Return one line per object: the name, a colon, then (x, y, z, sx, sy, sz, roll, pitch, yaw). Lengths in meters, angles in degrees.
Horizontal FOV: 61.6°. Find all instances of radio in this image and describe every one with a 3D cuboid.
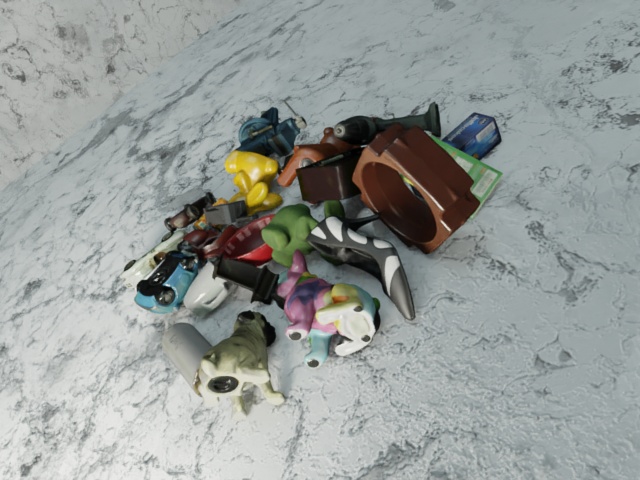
radio: (0.066, -0.142, 1.105, 0.131, 0.073, 0.229, 2, 19, 42)

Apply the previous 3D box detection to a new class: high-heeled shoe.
high-heeled shoe: (0.065, 0.048, 0.926, 0.145, 0.086, 0.249, -22, 51, 6)

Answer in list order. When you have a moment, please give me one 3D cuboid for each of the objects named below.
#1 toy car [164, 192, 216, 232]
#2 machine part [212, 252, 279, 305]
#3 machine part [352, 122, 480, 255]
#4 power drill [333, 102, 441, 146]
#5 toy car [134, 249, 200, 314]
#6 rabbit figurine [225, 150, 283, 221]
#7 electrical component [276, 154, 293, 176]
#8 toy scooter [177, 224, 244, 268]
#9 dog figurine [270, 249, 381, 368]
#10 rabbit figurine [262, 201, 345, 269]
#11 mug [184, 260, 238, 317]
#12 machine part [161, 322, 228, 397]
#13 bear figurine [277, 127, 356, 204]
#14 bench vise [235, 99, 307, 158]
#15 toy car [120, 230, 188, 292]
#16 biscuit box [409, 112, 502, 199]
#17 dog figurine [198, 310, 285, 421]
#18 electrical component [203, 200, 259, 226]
toy car: (-0.335, -0.073, 1.413, 0.089, 0.053, 0.202, -30, 11, 15)
machine part: (-0.151, 0.077, 1.085, 0.139, 0.039, 0.084, 23, 61, 2)
machine part: (0.159, -0.086, 0.914, 0.087, 0.201, 0.201, -39, 80, -17)
power drill: (0.155, -0.243, 1.164, 0.207, 0.086, 0.232, -11, 5, 21)
toy car: (-0.322, 0.103, 1.188, 0.109, 0.102, 0.161, 12, 56, 40)
rabbit figurine: (-0.167, -0.121, 1.337, 0.163, 0.121, 0.173, 19, 78, 35)
electrical component: (-0.067, -0.202, 1.384, 0.102, 0.045, 0.078, -16, 41, 24)
toy scooter: (-0.248, 0.007, 1.266, 0.135, 0.075, 0.184, -47, 40, -19)
dog figurine: (0.003, 0.097, 0.940, 0.192, 0.108, 0.219, -27, 34, 13)
rabbit figurine: (-0.002, -0.003, 1.078, 0.170, 0.121, 0.159, 20, 53, 28)
mug: (-0.232, 0.113, 1.134, 0.107, 0.080, 0.110, -49, 37, 0)
machine part: (-0.234, 0.220, 1.006, 0.079, 0.079, 0.243, -45, 38, -13)
bear figurine: (0.004, -0.187, 1.273, 0.196, 0.120, 0.131, -44, -17, -57)
bench vise: (-0.137, -0.307, 1.484, 0.223, 0.128, 0.241, -36, 32, 24)
toy car: (-0.402, 0.052, 1.336, 0.202, 0.073, 0.056, -38, 35, -5)
biscuit box: (0.265, -0.167, 1.067, 0.203, 0.059, 0.063, -41, 36, -8)
dog figurine: (-0.142, 0.180, 0.910, 0.121, 0.172, 0.191, -18, 45, 4)
electrical component: (-0.204, -0.064, 1.258, 0.119, 0.047, 0.075, -6, 10, 32)
